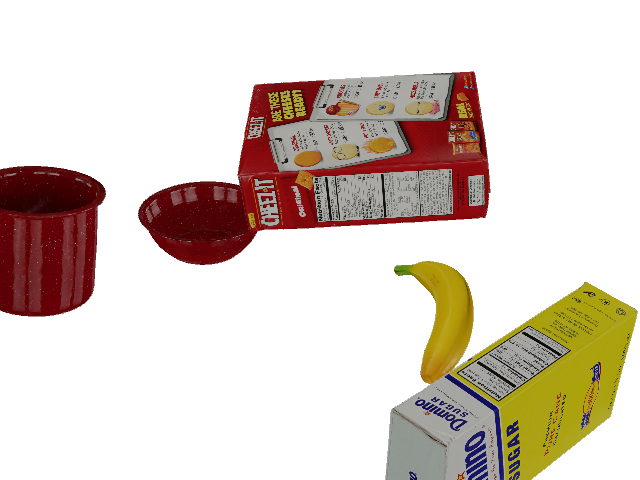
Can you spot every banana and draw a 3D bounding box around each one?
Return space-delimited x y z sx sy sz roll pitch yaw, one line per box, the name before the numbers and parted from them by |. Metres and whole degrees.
banana | 0.122 0.072 1.073 0.070 0.037 0.198 -30 27 12

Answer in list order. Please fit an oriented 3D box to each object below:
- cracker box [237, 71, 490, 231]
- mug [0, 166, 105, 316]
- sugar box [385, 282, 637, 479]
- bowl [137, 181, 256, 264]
cracker box | 0.041 -0.083 0.973 0.214 0.072 0.164 -4 36 6
mug | -0.211 0.002 0.749 0.117 0.081 0.093 -7 27 -29
sugar box | 0.113 0.102 0.626 0.048 0.093 0.175 30 44 35
bowl | -0.145 -0.015 1.331 0.162 0.055 0.162 1 29 -1
